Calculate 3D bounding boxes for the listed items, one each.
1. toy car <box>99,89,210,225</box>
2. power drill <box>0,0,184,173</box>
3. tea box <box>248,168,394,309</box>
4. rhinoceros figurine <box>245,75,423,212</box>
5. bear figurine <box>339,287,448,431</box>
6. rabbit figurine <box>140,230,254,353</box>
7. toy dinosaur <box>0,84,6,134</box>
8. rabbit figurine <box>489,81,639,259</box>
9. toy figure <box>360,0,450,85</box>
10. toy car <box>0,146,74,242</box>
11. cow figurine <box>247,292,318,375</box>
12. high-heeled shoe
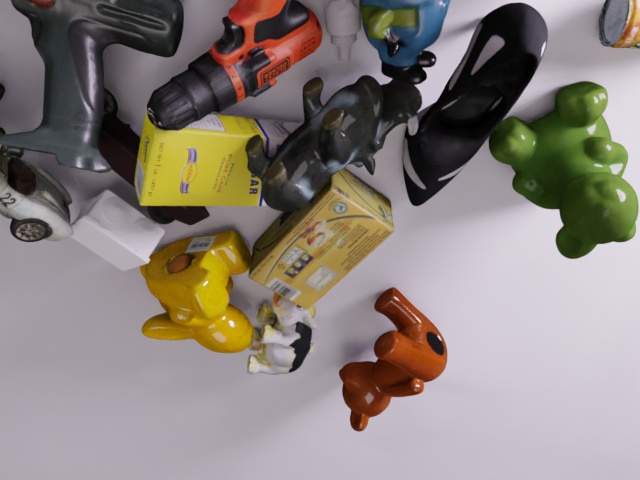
[{"bbox_3d":[-0.205,-0.090,0.602,0.089,0.053,0.202,-24,127,38],"label":"toy car"},{"bbox_3d":[-0.251,-0.170,0.482,0.232,0.086,0.207,11,87,-16],"label":"power drill"},{"bbox_3d":[-0.001,-0.002,0.657,0.098,0.068,0.169,33,121,-23],"label":"tea box"},{"bbox_3d":[0.018,-0.098,0.537,0.190,0.073,0.112,-38,137,1],"label":"rhinoceros figurine"},{"bbox_3d":[0.082,0.179,0.773,0.132,0.120,0.196,37,126,-21],"label":"bear figurine"},{"bbox_3d":[-0.156,0.090,0.704,0.162,0.122,0.173,-13,129,18],"label":"rabbit figurine"},{"bbox_3d":[-0.456,-0.181,0.511,0.198,0.105,0.470,-38,128,19],"label":"toy dinosaur"},{"bbox_3d":[0.258,-0.049,0.546,0.121,0.170,0.158,-21,125,18],"label":"rabbit figurine"},{"bbox_3d":[0.068,-0.230,0.466,0.089,0.082,0.179,-4,131,2],"label":"toy figure"},{"bbox_3d":[-0.326,-0.067,0.540,0.056,0.074,0.201,-25,145,3],"label":"toy car"},{"bbox_3d":[-0.042,0.129,0.763,0.098,0.068,0.167,13,131,-16],"label":"cow figurine"},{"bbox_3d":[0.142,-0.105,0.521,0.086,0.145,0.248,10,127,-5],"label":"high-heeled shoe"}]
